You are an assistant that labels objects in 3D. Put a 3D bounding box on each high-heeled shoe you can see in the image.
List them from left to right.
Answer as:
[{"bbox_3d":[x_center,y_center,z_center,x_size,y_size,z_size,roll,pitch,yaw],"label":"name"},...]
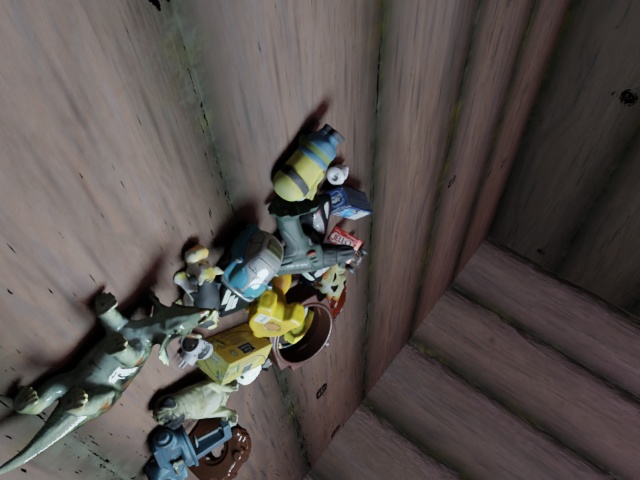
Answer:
[{"bbox_3d":[-0.003,-0.004,1.337,0.145,0.086,0.248,-39,139,-10],"label":"high-heeled shoe"}]

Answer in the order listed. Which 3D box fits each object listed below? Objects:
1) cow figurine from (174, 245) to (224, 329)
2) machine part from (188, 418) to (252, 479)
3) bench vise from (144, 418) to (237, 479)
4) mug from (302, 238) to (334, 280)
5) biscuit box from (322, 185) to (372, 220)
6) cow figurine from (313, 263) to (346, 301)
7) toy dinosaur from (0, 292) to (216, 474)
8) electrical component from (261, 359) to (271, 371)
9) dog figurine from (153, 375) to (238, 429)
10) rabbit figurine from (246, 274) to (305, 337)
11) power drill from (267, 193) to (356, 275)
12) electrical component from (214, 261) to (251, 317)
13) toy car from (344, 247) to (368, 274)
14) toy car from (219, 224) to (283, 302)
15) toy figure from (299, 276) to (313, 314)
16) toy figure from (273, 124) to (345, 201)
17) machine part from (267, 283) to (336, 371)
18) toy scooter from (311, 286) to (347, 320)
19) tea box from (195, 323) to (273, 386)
[{"bbox_3d":[-0.226,0.094,1.025,0.068,0.098,0.167,-26,143,-40],"label":"cow figurine"},{"bbox_3d":[-0.274,0.549,1.419,0.179,0.180,0.056,-54,153,-8],"label":"machine part"},{"bbox_3d":[-0.315,0.520,1.332,0.241,0.129,0.223,-24,124,-24],"label":"bench vise"},{"bbox_3d":[-0.005,0.051,1.450,0.107,0.081,0.109,-54,175,19],"label":"mug"},{"bbox_3d":[0.074,-0.095,1.387,0.059,0.063,0.202,-22,170,19],"label":"biscuit box"},{"bbox_3d":[0.029,0.111,1.566,0.127,0.086,0.195,-65,163,0],"label":"cow figurine"},{"bbox_3d":[-0.363,0.227,0.908,0.405,0.131,0.192,-46,155,-11],"label":"toy dinosaur"},{"bbox_3d":[-0.148,0.310,1.519,0.119,0.048,0.074,-55,158,-2],"label":"electrical component"},{"bbox_3d":[-0.304,0.374,1.265,0.190,0.121,0.172,2,166,-26],"label":"dog figurine"},{"bbox_3d":[-0.106,0.141,1.281,0.162,0.122,0.173,126,-24,-49],"label":"rabbit figurine"},{"bbox_3d":[-0.031,-0.012,1.214,0.232,0.086,0.207,-14,137,-9],"label":"power drill"},{"bbox_3d":[-0.190,0.099,1.153,0.134,0.058,0.114,-11,127,-60],"label":"electrical component"},{"bbox_3d":[0.104,0.050,1.687,0.089,0.053,0.202,-53,158,-4],"label":"toy car"},{"bbox_3d":[-0.123,0.038,1.079,0.109,0.103,0.162,47,44,-31],"label":"toy car"},{"bbox_3d":[-0.054,0.171,1.520,0.064,0.058,0.154,-107,-143,-68],"label":"toy figure"},{"bbox_3d":[-0.028,-0.162,1.119,0.180,0.082,0.089,-52,138,5],"label":"toy figure"},{"bbox_3d":[-0.062,0.235,1.444,0.201,0.087,0.200,-32,128,-25],"label":"machine part"},{"bbox_3d":[0.034,0.207,1.715,0.135,0.075,0.184,-63,160,13],"label":"toy scooter"},{"bbox_3d":[-0.205,0.269,1.288,0.169,0.098,0.068,-14,132,-61],"label":"tea box"}]
